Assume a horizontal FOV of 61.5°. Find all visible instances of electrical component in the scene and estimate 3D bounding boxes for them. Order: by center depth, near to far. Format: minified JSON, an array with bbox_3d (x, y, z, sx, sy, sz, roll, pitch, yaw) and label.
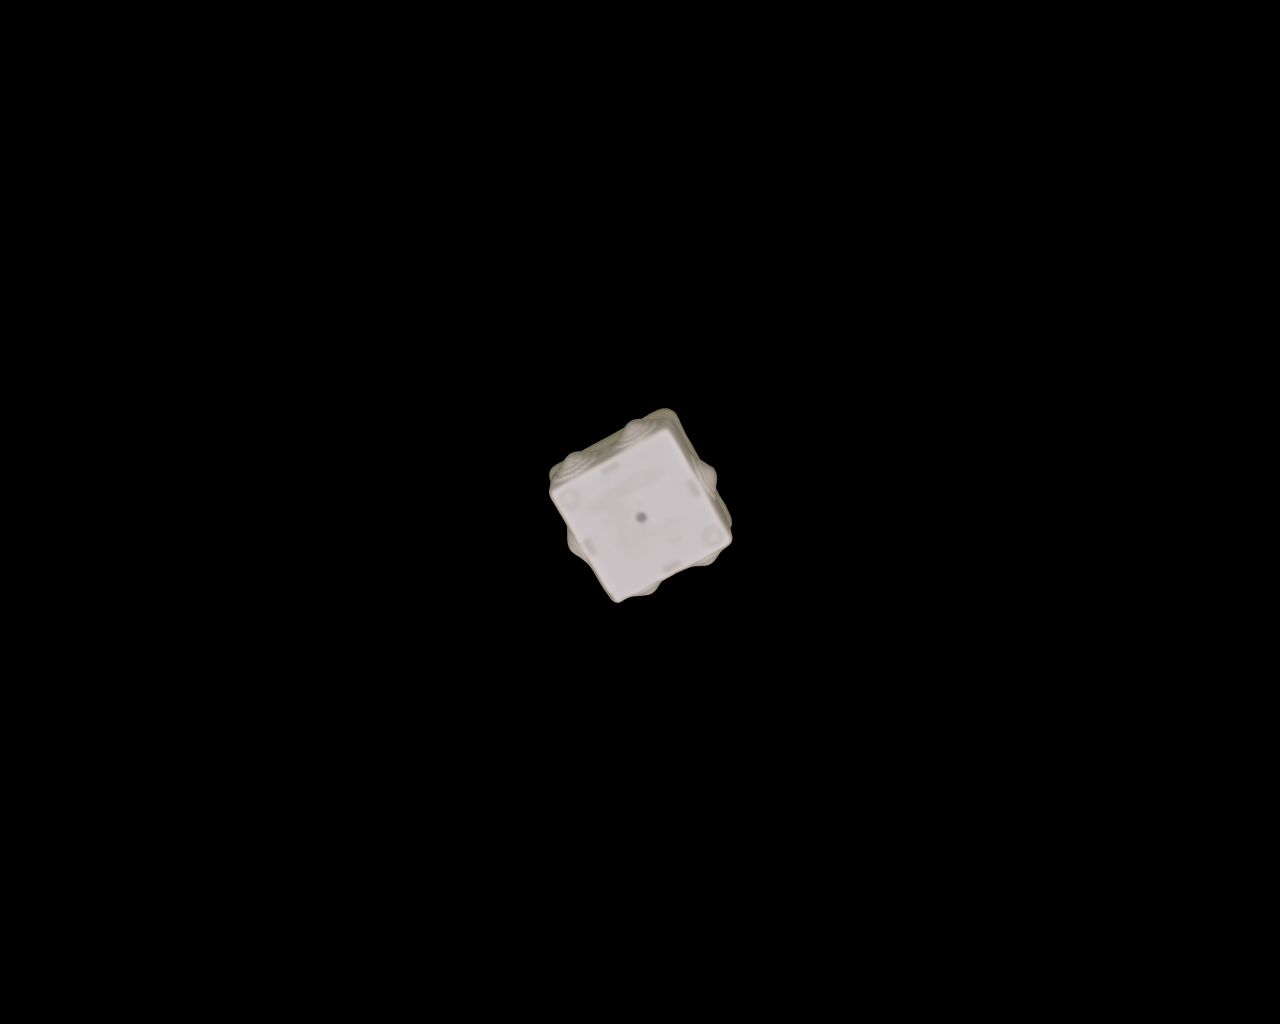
[{"bbox_3d":[0.001,-0.003,0.650,0.100,0.099,0.048,-27,14,7],"label":"electrical component"}]
